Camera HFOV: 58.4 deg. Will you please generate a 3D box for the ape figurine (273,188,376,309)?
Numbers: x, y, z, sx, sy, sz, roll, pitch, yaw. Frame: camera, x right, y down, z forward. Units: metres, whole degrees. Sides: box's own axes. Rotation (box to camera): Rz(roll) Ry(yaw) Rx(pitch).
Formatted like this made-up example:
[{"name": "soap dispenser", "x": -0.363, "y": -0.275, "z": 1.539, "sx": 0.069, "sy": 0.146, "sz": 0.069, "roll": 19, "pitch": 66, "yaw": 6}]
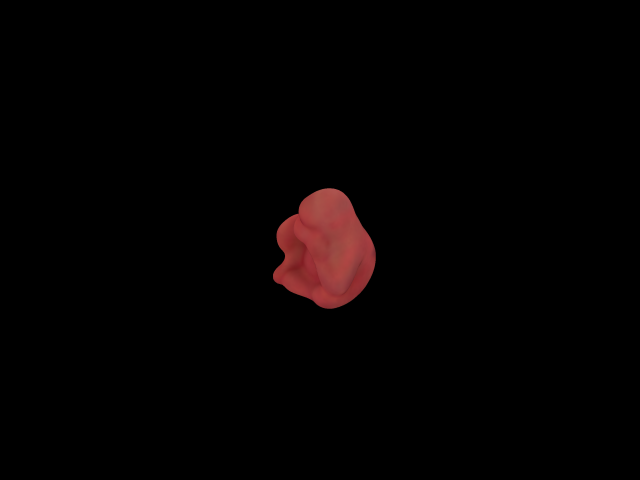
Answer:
[{"name": "ape figurine", "x": 0.004, "y": 0.001, "z": 0.400, "sx": 0.076, "sy": 0.092, "sz": 0.077, "roll": -9, "pitch": 46, "yaw": -8}]
